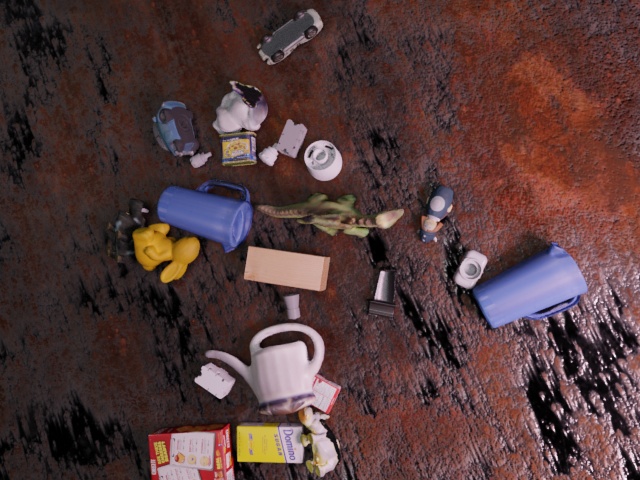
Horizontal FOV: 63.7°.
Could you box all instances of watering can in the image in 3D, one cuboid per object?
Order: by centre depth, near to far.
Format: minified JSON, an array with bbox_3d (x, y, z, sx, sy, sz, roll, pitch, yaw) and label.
[{"bbox_3d":[-0.141,0.347,1.355,0.346,0.103,0.228,-18,70,17],"label":"watering can"}]

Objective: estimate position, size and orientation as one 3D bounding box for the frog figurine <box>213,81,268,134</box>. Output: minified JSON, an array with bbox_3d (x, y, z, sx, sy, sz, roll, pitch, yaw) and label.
[{"bbox_3d":[-0.224,-0.353,1.450,0.138,0.125,0.156,40,129,6],"label":"frog figurine"}]

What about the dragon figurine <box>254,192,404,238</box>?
[{"bbox_3d":[0.004,-0.066,1.303,0.410,0.243,0.122,2,92,8],"label":"dragon figurine"}]
